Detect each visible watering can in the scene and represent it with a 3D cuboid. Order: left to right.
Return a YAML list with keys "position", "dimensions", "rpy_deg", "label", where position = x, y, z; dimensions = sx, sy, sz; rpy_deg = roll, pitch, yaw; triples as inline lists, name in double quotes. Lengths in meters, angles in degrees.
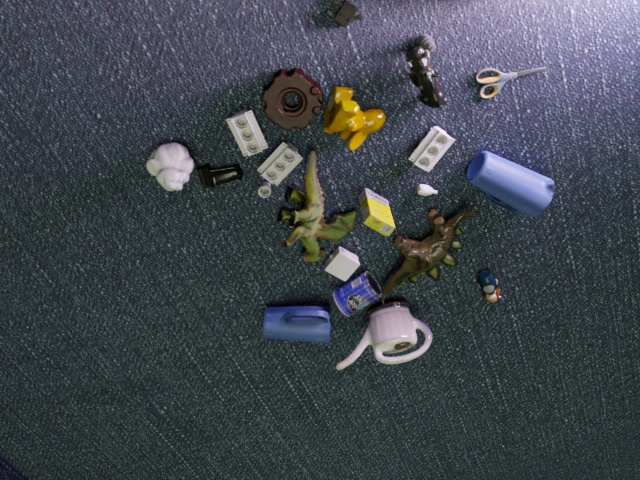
- position: [0.214, 0.335, 1.813]
  dimensions: [0.347, 0.230, 0.101]
  rpy_deg: [-12, 139, 6]
  label: "watering can"

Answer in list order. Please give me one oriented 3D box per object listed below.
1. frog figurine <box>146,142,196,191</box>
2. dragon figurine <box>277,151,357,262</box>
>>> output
- position: [-0.442, -0.212, 1.509]
  dimensions: [0.137, 0.163, 0.120]
  rpy_deg: [5, 120, -4]
  label: "frog figurine"
- position: [0.005, -0.083, 1.652]
  dimensions: [0.242, 0.125, 0.402]
  rpy_deg: [8, 124, -26]
  label: "dragon figurine"
